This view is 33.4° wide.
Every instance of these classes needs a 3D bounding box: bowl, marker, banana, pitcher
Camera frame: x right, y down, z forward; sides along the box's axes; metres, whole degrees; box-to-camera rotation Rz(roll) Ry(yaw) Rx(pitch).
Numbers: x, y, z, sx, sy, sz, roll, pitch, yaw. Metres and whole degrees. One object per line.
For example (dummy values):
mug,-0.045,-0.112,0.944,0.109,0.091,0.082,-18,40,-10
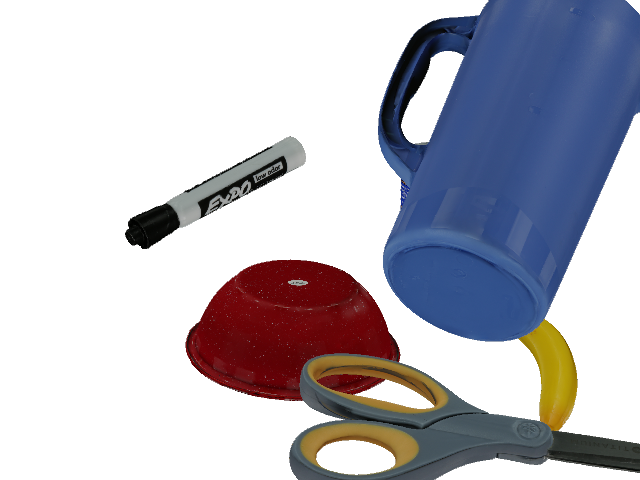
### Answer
bowl,-0.019,0.056,0.792,0.162,0.055,0.162,3,21,-1
marker,-0.058,-0.027,0.603,0.120,0.020,0.020,-31,17,-32
banana,0.234,0.129,1.136,0.069,0.037,0.198,-25,34,2
pitcher,0.123,-0.059,0.723,0.145,0.242,0.149,45,-36,-23

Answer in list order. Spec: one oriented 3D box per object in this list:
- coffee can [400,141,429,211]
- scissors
coffee can,0.128,-0.019,1.035,0.103,0.140,0.103,0,16,0
scissors,0.075,0.094,0.452,0.202,0.016,0.096,16,34,23
